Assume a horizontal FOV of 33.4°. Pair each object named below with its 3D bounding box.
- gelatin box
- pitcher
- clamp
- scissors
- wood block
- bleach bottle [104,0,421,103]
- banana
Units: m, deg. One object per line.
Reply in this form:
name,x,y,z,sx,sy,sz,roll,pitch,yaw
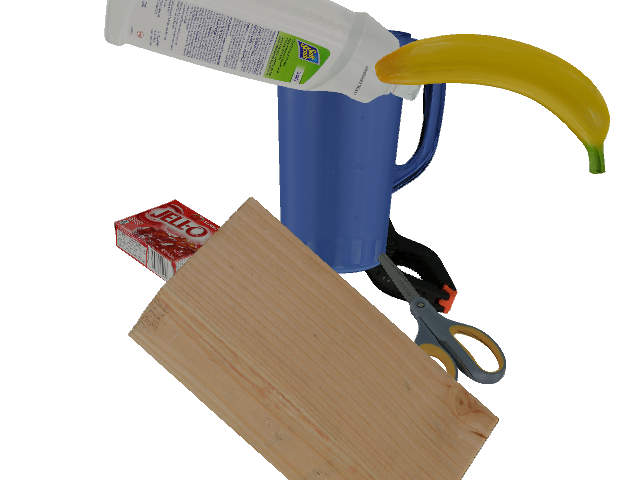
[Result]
gelatin box,-0.136,-0.001,0.986,0.073,0.030,0.089,-24,42,-39
pitcher,0.028,-0.095,1.073,0.149,0.243,0.144,12,18,33
clamp,0.065,0.016,1.238,0.164,0.036,0.210,-20,50,-38
scissors,0.086,0.078,1.007,0.096,0.016,0.202,-32,51,-27
wood block,-0.006,0.085,0.666,0.090,0.206,0.090,-49,1,-33
bleach bottle,-0.041,-0.162,0.847,0.250,0.068,0.103,19,-29,-5
banana,0.142,-0.117,0.804,0.197,0.069,0.037,22,-3,-7
